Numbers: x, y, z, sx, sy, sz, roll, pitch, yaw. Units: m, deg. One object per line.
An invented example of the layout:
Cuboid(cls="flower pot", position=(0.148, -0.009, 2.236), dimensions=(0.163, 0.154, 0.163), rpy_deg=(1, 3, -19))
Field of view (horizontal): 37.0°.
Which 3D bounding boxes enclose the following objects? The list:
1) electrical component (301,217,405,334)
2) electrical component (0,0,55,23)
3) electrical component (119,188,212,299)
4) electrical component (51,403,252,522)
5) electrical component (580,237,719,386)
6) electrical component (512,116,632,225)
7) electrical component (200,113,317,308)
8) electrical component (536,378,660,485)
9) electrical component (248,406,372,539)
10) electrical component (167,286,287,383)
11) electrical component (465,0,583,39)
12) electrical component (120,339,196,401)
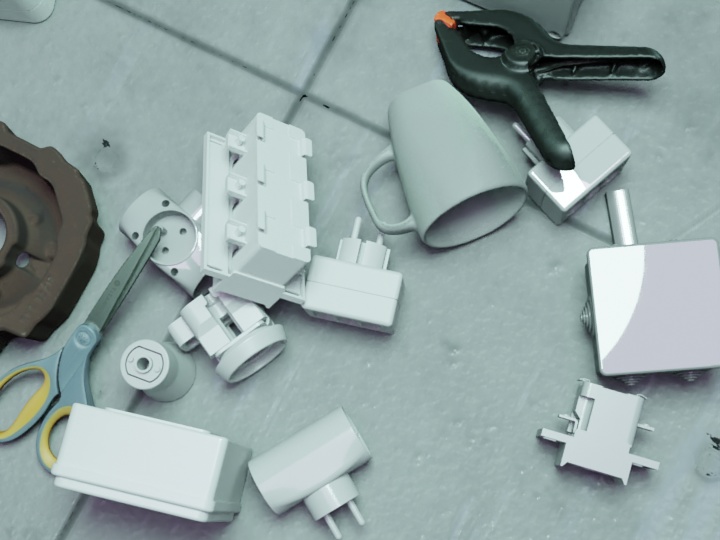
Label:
Cuboid(cls="electrical component", position=(0.000, 0.000, 0.776), dimensions=(0.066, 0.047, 0.076), rpy_deg=(12, 81, 6))
Cuboid(cls="electrical component", position=(-0.291, -0.231, 0.834), dimensions=(0.095, 0.059, 0.053), rpy_deg=(7, 80, 5))
Cuboid(cls="electrical component", position=(-0.123, -0.033, 0.793), dimensions=(0.077, 0.044, 0.079), rpy_deg=(41, 85, 10))
Cuboid(cls="electrical component", position=(-0.137, 0.132, 0.732), dimensions=(0.109, 0.108, 0.056), rpy_deg=(12, 78, 6))
Cuboid(cls="electrical component", position=(0.204, 0.028, 0.745), dimensions=(0.100, 0.048, 0.099), rpy_deg=(-5, 79, 5))
Cuboid(cls="electrical component", position=(0.144, -0.085, 0.781), dimensions=(0.066, 0.047, 0.076), rpy_deg=(-41, 80, -4))
Cuboid(cls="electrical component", position=(-0.068, -0.045, 0.753), dimensions=(0.079, 0.063, 0.121), rpy_deg=(19, 49, -29))
Cuboid(cls="electrical component", position=(0.167, 0.112, 0.747), dimensions=(0.081, 0.042, 0.063), rpy_deg=(16, 81, 6))
Cuboid(cls="electrical component", position=(-0.026, 0.149, 0.754), dimensions=(0.077, 0.043, 0.079), rpy_deg=(-31, 80, -2))
Cuboid(cls="electrical component", position=(-0.089, 0.043, 0.771), dimensions=(0.078, 0.058, 0.057), rpy_deg=(-36, 76, -3))
Cuboid(cls="electrical component", position=(0.117, -0.230, 0.779), dimensions=(0.109, 0.108, 0.056), rpy_deg=(25, 80, 8))
Cuboid(cls="electrical component", position=(-0.146, 0.070, 0.765), dimensions=(0.044, 0.065, 0.044), rpy_deg=(-1, 80, 4))
